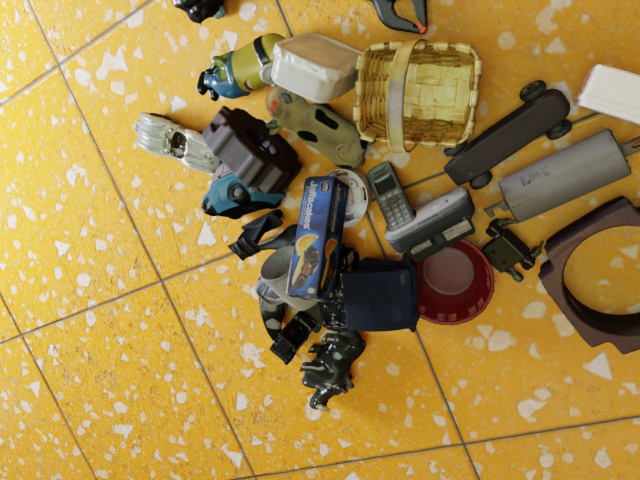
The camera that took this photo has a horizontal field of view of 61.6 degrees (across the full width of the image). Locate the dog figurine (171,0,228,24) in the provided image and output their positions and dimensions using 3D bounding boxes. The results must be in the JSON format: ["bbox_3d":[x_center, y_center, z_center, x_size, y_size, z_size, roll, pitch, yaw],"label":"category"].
[{"bbox_3d":[-0.196,-0.433,0.845,0.109,0.219,0.191,-17,100,21],"label":"dog figurine"}]

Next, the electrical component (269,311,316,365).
[{"bbox_3d":[-0.058,0.199,1.058,0.048,0.075,0.119,39,145,8],"label":"electrical component"}]

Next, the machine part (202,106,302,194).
[{"bbox_3d":[-0.111,-0.156,0.924,0.179,0.179,0.056,45,113,4],"label":"machine part"}]

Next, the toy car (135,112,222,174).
[{"bbox_3d":[-0.274,-0.188,1.037,0.202,0.056,0.073,22,112,13],"label":"toy car"}]

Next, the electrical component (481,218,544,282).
[{"bbox_3d":[0.311,0.013,0.878,0.102,0.045,0.078,40,144,9],"label":"electrical component"}]

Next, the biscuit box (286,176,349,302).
[{"bbox_3d":[-0.002,-0.003,0.884,0.059,0.062,0.202,2,79,30],"label":"biscuit box"}]

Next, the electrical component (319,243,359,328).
[{"bbox_3d":[0.034,0.076,0.963,0.058,0.115,0.134,-2,105,18],"label":"electrical component"}]

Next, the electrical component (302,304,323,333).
[{"bbox_3d":[-0.008,0.135,1.048,0.063,0.021,0.094,25,114,13],"label":"electrical component"}]

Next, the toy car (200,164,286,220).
[{"bbox_3d":[-0.147,-0.101,0.998,0.162,0.109,0.103,-14,77,36],"label":"toy car"}]

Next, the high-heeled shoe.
[{"bbox_3d":[-0.051,0.083,1.039,0.145,0.086,0.248,-9,120,-4],"label":"high-heeled shoe"}]

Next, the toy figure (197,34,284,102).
[{"bbox_3d":[-0.129,-0.298,0.935,0.180,0.082,0.089,-7,105,25],"label":"toy figure"}]

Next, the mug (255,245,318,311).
[{"bbox_3d":[-0.053,0.081,0.952,0.109,0.081,0.107,-37,122,1],"label":"mug"}]

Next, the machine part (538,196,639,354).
[{"bbox_3d":[0.455,0.051,0.808,0.201,0.087,0.201,-38,90,28],"label":"machine part"}]

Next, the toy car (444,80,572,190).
[{"bbox_3d":[0.285,-0.158,0.830,0.202,0.053,0.089,-36,111,28],"label":"toy car"}]

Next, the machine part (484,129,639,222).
[{"bbox_3d":[0.362,-0.094,0.805,0.243,0.079,0.079,-26,95,26],"label":"machine part"}]

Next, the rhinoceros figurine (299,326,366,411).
[{"bbox_3d":[0.023,0.248,1.048,0.112,0.073,0.190,27,112,0],"label":"rhinoceros figurine"}]

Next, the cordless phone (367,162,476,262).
[{"bbox_3d":[0.160,-0.071,0.876,0.147,0.088,0.184,-30,54,15],"label":"cordless phone"}]

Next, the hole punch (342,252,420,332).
[{"bbox_3d":[0.101,0.095,0.903,0.116,0.092,0.142,3,104,33],"label":"hole punch"}]

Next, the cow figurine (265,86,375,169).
[{"bbox_3d":[-0.009,-0.188,0.895,0.195,0.127,0.085,35,112,6],"label":"cow figurine"}]

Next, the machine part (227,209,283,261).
[{"bbox_3d":[-0.117,-0.014,0.983,0.084,0.139,0.039,-15,114,24],"label":"machine part"}]
